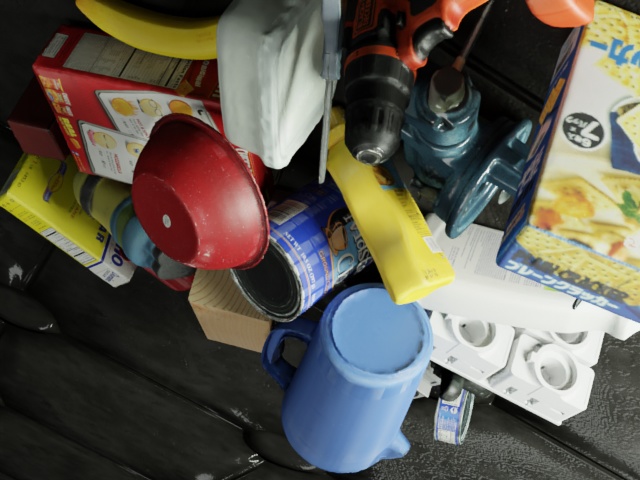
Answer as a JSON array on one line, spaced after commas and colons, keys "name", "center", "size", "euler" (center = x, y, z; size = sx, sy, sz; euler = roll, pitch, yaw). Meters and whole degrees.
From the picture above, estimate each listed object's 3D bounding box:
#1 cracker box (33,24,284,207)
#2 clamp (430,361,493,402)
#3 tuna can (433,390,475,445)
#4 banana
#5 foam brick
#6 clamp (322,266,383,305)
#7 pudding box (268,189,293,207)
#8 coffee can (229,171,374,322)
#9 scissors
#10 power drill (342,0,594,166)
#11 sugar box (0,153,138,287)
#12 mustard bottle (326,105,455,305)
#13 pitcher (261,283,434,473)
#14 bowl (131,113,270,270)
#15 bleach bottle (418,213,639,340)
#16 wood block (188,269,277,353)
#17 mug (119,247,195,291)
[{"name": "cracker box", "center": [-0.152, -0.119, 1.045], "size": [0.214, 0.072, 0.164], "euler": [13, 148, 15]}, {"name": "clamp", "center": [0.137, 0.131, 1.211], "size": [0.165, 0.036, 0.209], "euler": [43, -167, 32]}, {"name": "tuna can", "center": [0.167, 0.210, 1.324], "size": [0.034, 0.086, 0.086], "euler": [10, 147, 17]}, {"name": "banana", "center": [-0.126, -0.193, 0.951], "size": [0.198, 0.037, 0.069], "euler": [5, 127, 26]}, {"name": "foam brick", "center": [-0.277, -0.130, 1.103], "size": [0.051, 0.078, 0.053], "euler": [11, 147, 16]}, {"name": "clamp", "center": [0.030, 0.042, 1.200], "size": [0.120, 0.039, 0.172], "euler": [24, 149, -3]}, {"name": "pudding box", "center": [-0.067, -0.022, 1.165], "size": [0.114, 0.039, 0.090], "euler": [14, 150, 17]}, {"name": "coffee can", "center": [-0.007, 0.001, 1.036], "size": [0.103, 0.140, 0.103], "euler": [30, 137, 32]}, {"name": "scissors", "center": [0.007, -0.139, 0.805], "size": [0.016, 0.202, 0.096], "euler": [7, -172, 5]}, {"name": "power drill", "center": [0.095, -0.152, 0.741], "size": [0.188, 0.184, 0.057], "euler": [-19, 141, 37]}, {"name": "sugar box", "center": [-0.278, -0.033, 1.238], "size": [0.176, 0.093, 0.048], "euler": [37, 147, -23]}, {"name": "mustard bottle", "center": [0.054, -0.037, 0.973], "size": [0.058, 0.192, 0.096], "euler": [-30, 170, 21]}, {"name": "pitcher", "center": [0.029, 0.135, 1.085], "size": [0.149, 0.145, 0.243], "euler": [-6, 153, -12]}, {"name": "bowl", "center": [-0.121, -0.031, 0.972], "size": [0.162, 0.055, 0.162], "euler": [30, 138, 31]}, {"name": "bleach bottle", "center": [0.210, 0.048, 1.031], "size": [0.251, 0.102, 0.068], "euler": [15, 140, 15]}, {"name": "wood block", "center": [-0.083, 0.061, 1.203], "size": [0.091, 0.090, 0.206], "euler": [15, 164, 4]}, {"name": "mug", "center": [-0.165, 0.011, 1.222], "size": [0.081, 0.093, 0.117], "euler": [42, -176, -37]}]
